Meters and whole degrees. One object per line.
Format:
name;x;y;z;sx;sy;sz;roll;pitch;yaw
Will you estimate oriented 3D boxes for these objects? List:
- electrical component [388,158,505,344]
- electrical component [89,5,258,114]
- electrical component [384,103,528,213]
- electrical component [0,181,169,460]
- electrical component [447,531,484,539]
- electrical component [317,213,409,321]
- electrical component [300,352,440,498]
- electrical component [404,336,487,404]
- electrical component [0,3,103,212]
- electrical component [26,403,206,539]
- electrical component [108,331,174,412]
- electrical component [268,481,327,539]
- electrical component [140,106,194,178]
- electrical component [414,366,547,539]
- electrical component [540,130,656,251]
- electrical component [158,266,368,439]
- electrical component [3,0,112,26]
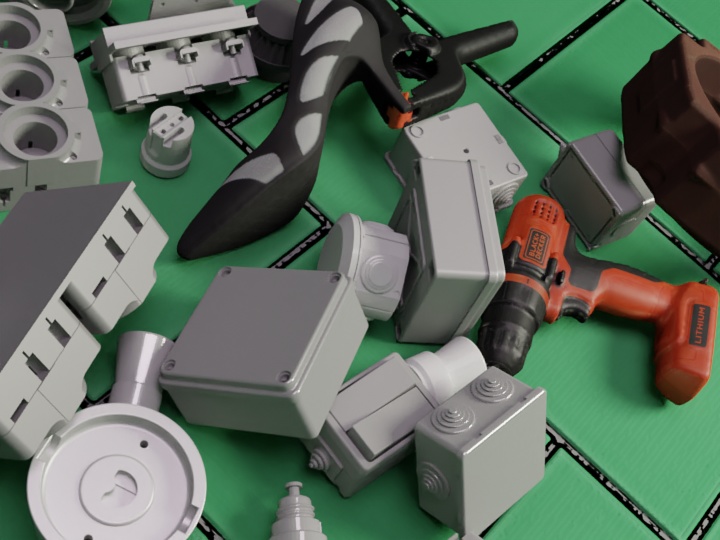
electrical component;0.062;-0.013;0.828;0.056;0.108;0.108;3;58;-14
electrical component;-0.150;-0.171;0.880;0.121;0.079;0.063;-17;95;-27
electrical component;0.083;-0.089;0.923;0.100;0.048;0.099;-22;69;-28
electrical component;-0.214;0.031;0.701;0.105;0.060;0.186;-2;46;33
electrical component;0.052;0.228;0.694;0.121;0.078;0.063;-30;44;-31
electrical component;0.000;0.000;0.817;0.051;0.080;0.080;13;55;-17
electrical component;0.004;0.110;0.758;0.096;0.061;0.061;-29;71;-31
electrical component;0.061;0.080;0.807;0.055;0.045;0.045;-21;67;-28
electrical component;-0.258;-0.126;0.820;0.089;0.061;0.150;-9;62;-24
electrical component;-0.156;0.146;0.682;0.108;0.060;0.108;9;56;-13
electrical component;-0.152;0.080;0.738;0.044;0.044;0.065;14;60;-10
electrical component;-0.042;0.179;0.712;0.040;0.040;0.078;4;58;-16
electrical component;-0.151;-0.102;0.850;0.040;0.046;0.040;9;56;-13
electrical component;0.084;0.127;0.754;0.100;0.099;0.048;-32;43;-32
electrical component;0.211;-0.077;0.948;0.061;0.061;0.096;-20;67;-28
electrical component;-0.065;0.054;0.742;0.109;0.056;0.108;3;46;26
electrical component;-0.249;-0.244;0.874;0.108;0.108;0.060;10;62;-13
